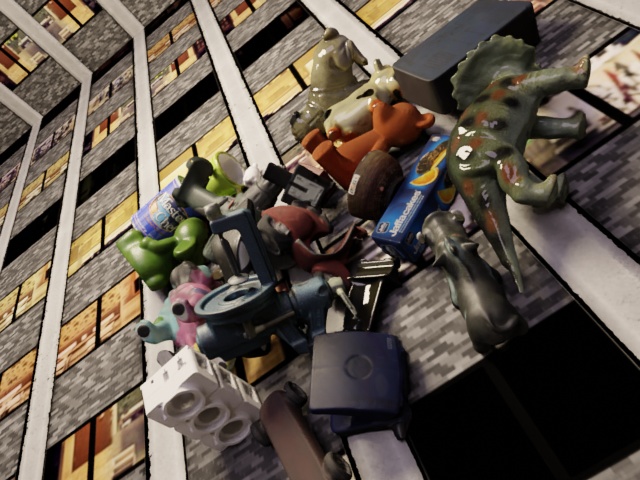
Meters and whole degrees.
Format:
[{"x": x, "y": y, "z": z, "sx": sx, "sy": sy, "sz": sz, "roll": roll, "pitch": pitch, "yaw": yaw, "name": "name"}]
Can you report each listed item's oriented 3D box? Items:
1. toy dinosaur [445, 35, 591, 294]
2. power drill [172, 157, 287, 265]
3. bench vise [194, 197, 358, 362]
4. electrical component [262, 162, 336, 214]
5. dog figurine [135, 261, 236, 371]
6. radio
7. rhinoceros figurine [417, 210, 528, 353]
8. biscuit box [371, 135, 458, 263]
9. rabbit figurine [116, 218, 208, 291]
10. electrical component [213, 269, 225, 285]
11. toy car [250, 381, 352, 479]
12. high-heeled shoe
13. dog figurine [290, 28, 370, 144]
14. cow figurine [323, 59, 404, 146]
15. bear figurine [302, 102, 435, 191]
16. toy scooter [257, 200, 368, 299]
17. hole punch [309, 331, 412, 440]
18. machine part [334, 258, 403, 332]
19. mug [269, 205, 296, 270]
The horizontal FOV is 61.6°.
[{"x": 0.240, "y": -0.130, "z": 0.721, "sx": 0.192, "sy": 0.131, "sz": 0.405, "roll": 11, "pitch": 60, "yaw": 35, "name": "toy dinosaur"}, {"x": -0.180, "y": -0.082, "z": 1.042, "sx": 0.207, "sy": 0.086, "sz": 0.232, "roll": 35, "pitch": 102, "yaw": 23, "name": "power drill"}, {"x": -0.082, "y": 0.054, "z": 0.734, "sx": 0.224, "sy": 0.240, "sz": 0.129, "roll": -19, "pitch": 14, "yaw": 3, "name": "bench vise"}, {"x": -0.039, "y": -0.091, "z": 0.923, "sx": 0.048, "sy": 0.119, "sz": 0.074, "roll": -73, "pitch": 6, "yaw": -85, "name": "electrical component"}, {"x": -0.201, "y": 0.131, "z": 0.920, "sx": 0.108, "sy": 0.191, "sz": 0.219, "roll": -37, "pitch": 6, "yaw": 14, "name": "dog figurine"}, {"x": 0.245, "y": -0.318, "z": 0.919, "sx": 0.229, "sy": 0.073, "sz": 0.131, "roll": -38, "pitch": 38, "yaw": -10, "name": "radio"}, {"x": 0.178, "y": 0.046, "z": 0.655, "sx": 0.073, "sy": 0.112, "sz": 0.190, "roll": -33, "pitch": 49, "yaw": 18, "name": "rhinoceros figurine"}, {"x": 0.158, "y": -0.064, "z": 0.808, "sx": 0.063, "sy": 0.059, "sz": 0.202, "roll": 16, "pitch": 67, "yaw": 47, "name": "biscuit box"}, {"x": -0.299, "y": 0.017, "z": 1.090, "sx": 0.170, "sy": 0.121, "sz": 0.159, "roll": -39, "pitch": 41, "yaw": -17, "name": "rabbit figurine"}, {"x": -0.140, "y": 0.066, "z": 0.926, "sx": 0.045, "sy": 0.102, "sz": 0.078, "roll": -30, "pitch": 63, "yaw": 27, "name": "electrical component"}, {"x": -0.025, "y": 0.266, "z": 0.681, "sx": 0.089, "sy": 0.053, "sz": 0.202, "roll": -50, "pitch": 35, "yaw": 1, "name": "toy car"}, {"x": -0.108, "y": 0.059, "z": 0.864, "sx": 0.086, "sy": 0.145, "sz": 0.249, "roll": -18, "pitch": 44, "yaw": 41, "name": "high-heeled shoe"}, {"x": -0.001, "y": -0.299, "z": 1.070, "sx": 0.190, "sy": 0.172, "sz": 0.121, "roll": -42, "pitch": 28, "yaw": -9, "name": "dog figurine"}, {"x": 0.094, "y": -0.260, "z": 1.020, "sx": 0.195, "sy": 0.085, "sz": 0.127, "roll": -32, "pitch": 47, "yaw": 15, "name": "cow figurine"}, {"x": 0.086, "y": -0.179, "z": 0.919, "sx": 0.196, "sy": 0.131, "sz": 0.120, "roll": -44, "pitch": 29, "yaw": 11, "name": "bear figurine"}, {"x": -0.002, "y": -0.003, "z": 0.849, "sx": 0.184, "sy": 0.075, "sz": 0.135, "roll": 42, "pitch": 64, "yaw": 11, "name": "toy scooter"}, {"x": 0.048, "y": 0.174, "z": 0.675, "sx": 0.116, "sy": 0.092, "sz": 0.142, "roll": -19, "pitch": 42, "yaw": 23, "name": "hole punch"}, {"x": 0.069, "y": 0.085, "z": 0.772, "sx": 0.084, "sy": 0.039, "sz": 0.139, "roll": 1, "pitch": 56, "yaw": 35, "name": "machine part"}, {"x": -0.062, "y": -0.017, "z": 0.942, "sx": 0.110, "sy": 0.080, "sz": 0.107, "roll": -24, "pitch": 38, "yaw": 16, "name": "mug"}]
